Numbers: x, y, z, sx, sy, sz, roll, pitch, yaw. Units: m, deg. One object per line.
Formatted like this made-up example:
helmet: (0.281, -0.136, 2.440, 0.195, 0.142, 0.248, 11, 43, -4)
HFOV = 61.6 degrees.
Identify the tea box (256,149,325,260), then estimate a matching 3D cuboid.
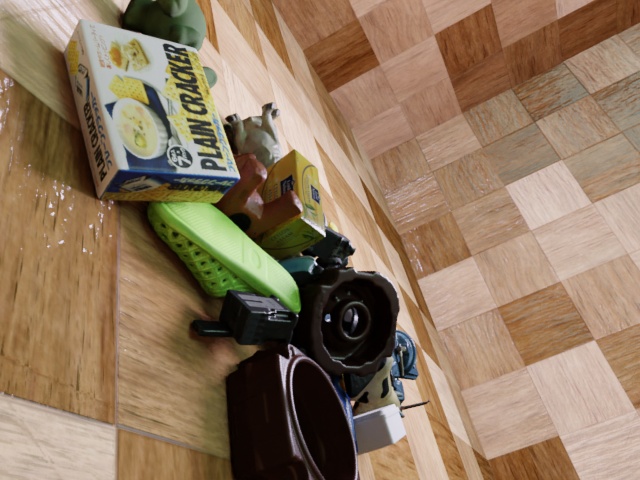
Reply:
tea box: (-0.053, -0.059, 0.903, 0.068, 0.098, 0.170, 37, 32, -36)

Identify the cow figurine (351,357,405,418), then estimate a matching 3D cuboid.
cow figurine: (0.102, 0.274, 1.028, 0.085, 0.127, 0.194, -84, 175, -61)

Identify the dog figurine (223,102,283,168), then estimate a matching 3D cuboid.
dog figurine: (-0.112, -0.161, 1.089, 0.172, 0.121, 0.190, -66, 137, -84)

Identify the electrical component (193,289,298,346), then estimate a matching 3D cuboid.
electrical component: (-0.097, 0.097, 0.678, 0.119, 0.047, 0.075, 13, 10, -33)

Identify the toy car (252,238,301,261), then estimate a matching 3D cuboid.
toy car: (-0.087, 0.010, 0.962, 0.201, 0.056, 0.074, 54, 17, -37)

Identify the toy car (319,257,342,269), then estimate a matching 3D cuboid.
toy car: (0.000, 0.097, 0.985, 0.202, 0.053, 0.089, 131, -46, -67)

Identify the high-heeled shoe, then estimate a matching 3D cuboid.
high-heeled shoe: (0.047, 0.168, 0.971, 0.086, 0.145, 0.249, 35, 54, -22)

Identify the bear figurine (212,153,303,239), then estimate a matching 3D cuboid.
bear figurine: (-0.119, -0.091, 0.849, 0.120, 0.132, 0.196, 42, 21, -33)

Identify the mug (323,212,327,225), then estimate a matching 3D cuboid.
mug: (-0.014, -0.023, 1.244, 0.109, 0.081, 0.107, 64, 3, 12)

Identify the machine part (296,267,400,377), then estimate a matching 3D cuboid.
machine part: (0.044, 0.125, 0.837, 0.056, 0.179, 0.179, -2, -58, 58)

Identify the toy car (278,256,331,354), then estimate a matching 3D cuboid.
toy car: (-0.038, 0.104, 0.890, 0.103, 0.109, 0.161, -157, -130, -78)

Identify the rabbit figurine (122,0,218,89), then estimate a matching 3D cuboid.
rabbit figurine: (-0.247, -0.298, 0.877, 0.159, 0.121, 0.170, 54, 34, -61)

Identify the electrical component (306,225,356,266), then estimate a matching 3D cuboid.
electrical component: (-0.002, -0.003, 1.029, 0.115, 0.058, 0.134, 31, 4, -17)

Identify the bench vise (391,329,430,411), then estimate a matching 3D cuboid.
bench vise: (0.194, 0.316, 1.324, 0.240, 0.129, 0.224, 29, 36, -56)

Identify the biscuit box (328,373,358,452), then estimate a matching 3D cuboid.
biscuit box: (0.012, 0.255, 0.880, 0.062, 0.059, 0.203, 55, 17, -35)

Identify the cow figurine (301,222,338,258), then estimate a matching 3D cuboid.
cow figurine: (-0.049, -0.029, 1.136, 0.167, 0.098, 0.068, 38, 28, -21)

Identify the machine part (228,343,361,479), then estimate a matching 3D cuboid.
machine part: (-0.028, 0.250, 0.693, 0.201, 0.087, 0.201, 52, 18, -46)

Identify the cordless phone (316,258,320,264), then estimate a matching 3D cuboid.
cordless phone: (0.063, 0.108, 1.142, 0.184, 0.088, 0.146, 42, 11, 9)
